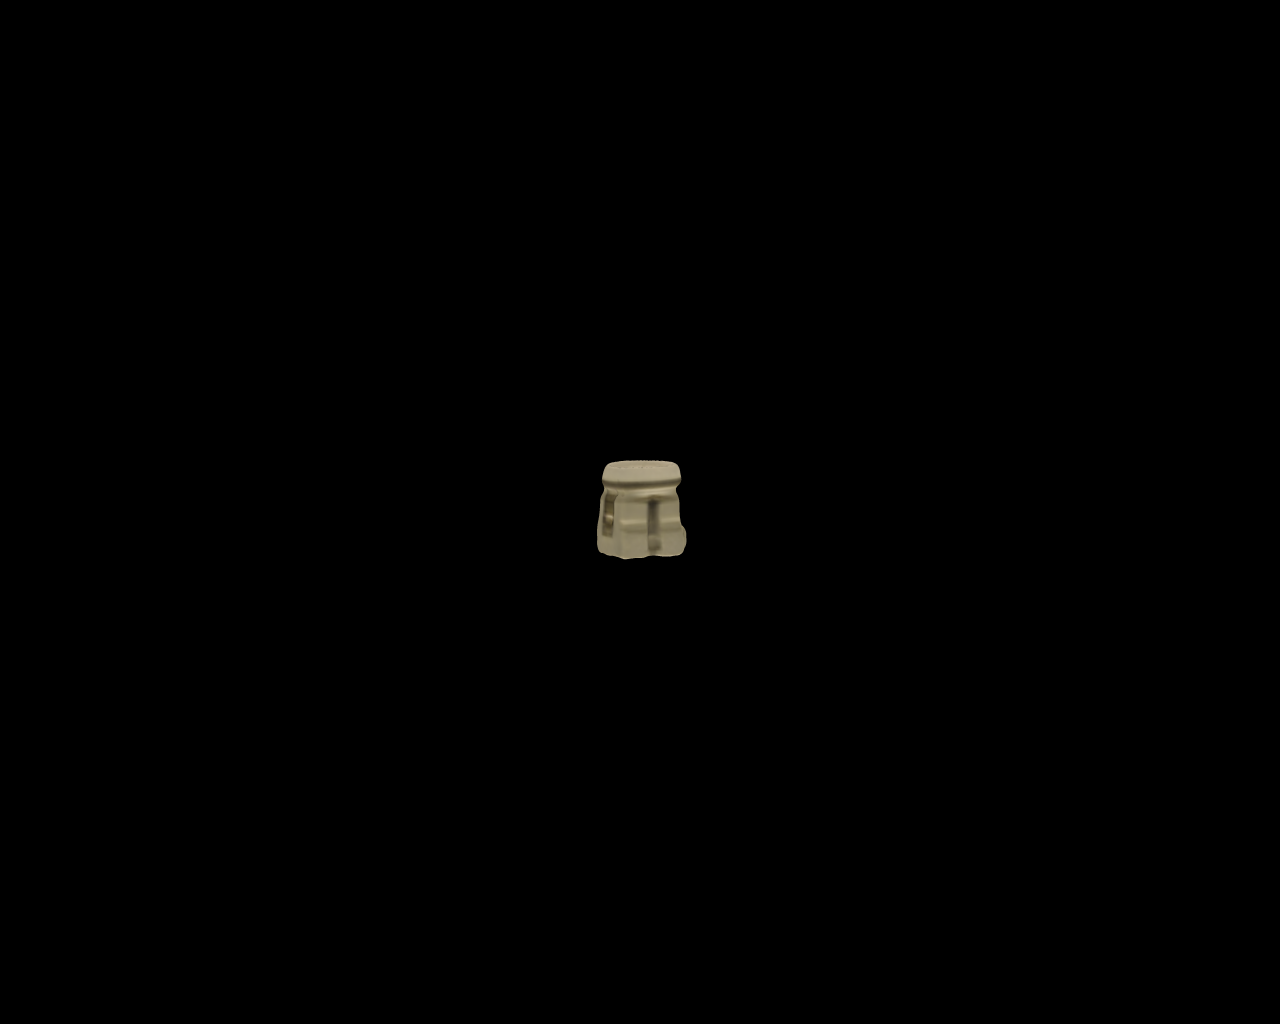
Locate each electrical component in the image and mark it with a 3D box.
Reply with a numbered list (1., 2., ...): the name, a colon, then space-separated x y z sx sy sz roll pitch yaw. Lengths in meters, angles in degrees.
1. electrical component: 0.001 -0.003 0.650 0.066 0.055 0.048 -4 8 -29
